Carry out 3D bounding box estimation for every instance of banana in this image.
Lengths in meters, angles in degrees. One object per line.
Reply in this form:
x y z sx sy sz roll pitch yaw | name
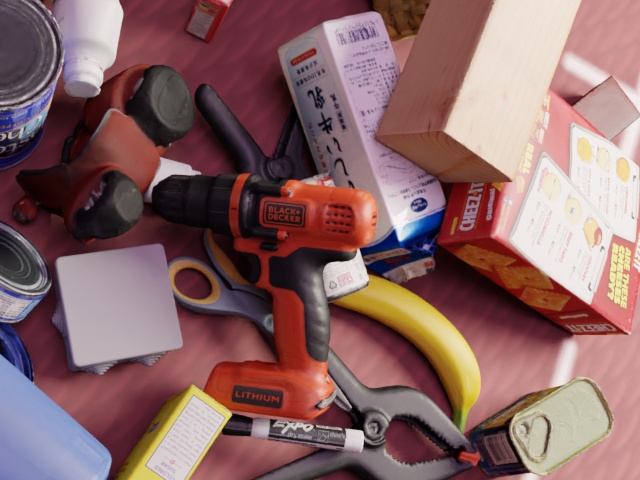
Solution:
0.080 0.084 0.954 0.198 0.037 0.069 45 65 -3 | banana

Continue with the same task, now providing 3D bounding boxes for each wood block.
0.140 -0.160 0.900 0.090 0.091 0.206 30 76 -32 | wood block

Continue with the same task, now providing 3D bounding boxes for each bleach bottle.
-0.195 -0.230 0.893 0.068 0.103 0.251 7 66 -21 | bleach bottle

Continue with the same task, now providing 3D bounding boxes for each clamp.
-0.036 -0.067 0.955 0.120 0.039 0.171 -17 89 -25 | clamp
0.038 0.153 0.919 0.209 0.036 0.164 11 72 -13 | clamp

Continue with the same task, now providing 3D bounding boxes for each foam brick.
0.271 -0.118 1.074 0.078 0.053 0.051 -37 89 -26 | foam brick

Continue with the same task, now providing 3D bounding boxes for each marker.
-0.025 0.157 0.872 0.121 0.020 0.020 9 72 -9 | marker

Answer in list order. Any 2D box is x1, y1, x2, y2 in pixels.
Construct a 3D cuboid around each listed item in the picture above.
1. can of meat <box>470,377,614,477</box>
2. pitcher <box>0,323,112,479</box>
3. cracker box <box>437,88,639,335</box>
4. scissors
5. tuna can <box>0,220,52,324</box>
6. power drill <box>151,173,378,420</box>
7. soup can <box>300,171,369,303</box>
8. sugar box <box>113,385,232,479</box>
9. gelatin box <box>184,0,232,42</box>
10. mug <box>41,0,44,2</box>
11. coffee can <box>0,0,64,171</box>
0.193 0.168 0.945 0.102 0.084 0.057 -25 85 -25 | can of meat
-0.270 0.120 0.775 0.242 0.145 0.149 41 78 -9 | pitcher
0.214 -0.026 0.979 0.213 0.072 0.164 32 65 -35 | cracker box
-0.061 0.073 0.897 0.096 0.016 0.202 -23 71 -16 | scissors
-0.251 0.021 0.824 0.086 0.086 0.034 45 107 -3 | tuna can
-0.051 0.041 0.848 0.185 0.057 0.188 7 99 16 | power drill
-0.006 0.001 0.897 0.068 0.069 0.102 -21 91 -24 | soup can
-0.141 0.197 0.810 0.048 0.093 0.176 39 65 -5 | sugar box
-0.088 -0.234 0.964 0.030 0.073 0.089 25 68 -12 | gelatin box
-0.270 -0.226 0.882 0.081 0.093 0.117 1 50 -25 | mug
-0.259 -0.123 0.832 0.102 0.140 0.103 6 73 -19 | coffee can
